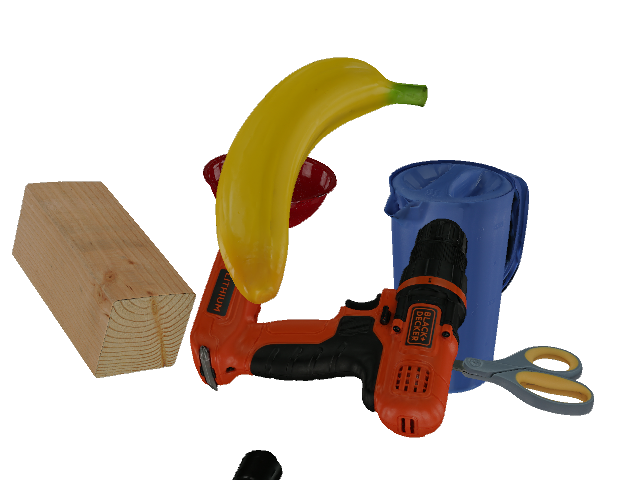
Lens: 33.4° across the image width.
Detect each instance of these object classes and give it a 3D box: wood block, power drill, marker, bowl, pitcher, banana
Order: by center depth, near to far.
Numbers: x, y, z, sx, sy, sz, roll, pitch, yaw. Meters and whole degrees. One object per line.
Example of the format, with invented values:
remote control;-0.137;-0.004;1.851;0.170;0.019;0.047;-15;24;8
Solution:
marker;-0.041;0.121;0.420;0.020;0.020;0.121;0;23;18
banana;-0.010;-0.046;0.545;0.070;0.037;0.197;21;46;18
power drill;0.011;0.049;0.774;0.188;0.184;0.057;4;-43;13
wood block;-0.220;0.032;1.060;0.090;0.091;0.206;-4;36;-40
pitcher;0.150;0.038;1.179;0.149;0.243;0.145;4;24;10
bowl;-0.063;-0.056;1.292;0.162;0.055;0.162;4;26;-2

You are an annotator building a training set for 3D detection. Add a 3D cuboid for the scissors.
scissors;0.152;0.109;0.974;0.202;0.016;0.096;18;31;18
